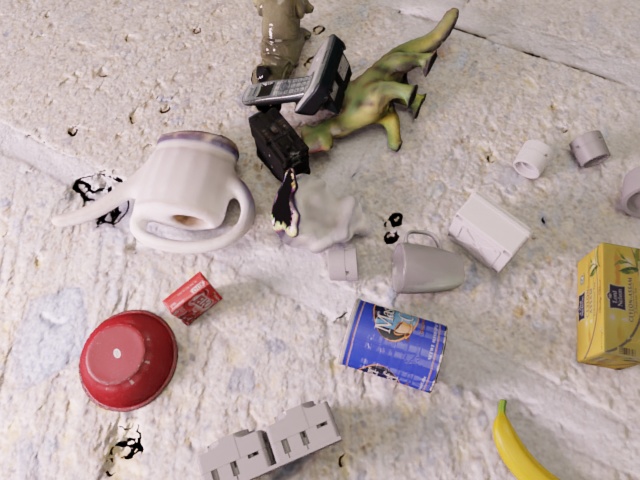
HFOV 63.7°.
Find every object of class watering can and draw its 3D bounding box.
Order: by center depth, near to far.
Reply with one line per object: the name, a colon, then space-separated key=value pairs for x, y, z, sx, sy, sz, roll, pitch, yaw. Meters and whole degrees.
watering can: x=-0.276 y=-0.091 z=0.900 sx=0.348 sy=0.102 sz=0.228 roll=7 pitch=66 yaw=5

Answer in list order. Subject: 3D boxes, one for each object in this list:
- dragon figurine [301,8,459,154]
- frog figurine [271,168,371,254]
dragon figurine: x=0.090 y=-0.313 z=0.988 sx=0.244 sy=0.120 sz=0.417 roll=20 pitch=67 yaw=20
frog figurine: x=0.003 y=-0.044 z=0.884 sx=0.159 sy=0.120 sz=0.140 roll=9 pitch=52 yaw=-32
